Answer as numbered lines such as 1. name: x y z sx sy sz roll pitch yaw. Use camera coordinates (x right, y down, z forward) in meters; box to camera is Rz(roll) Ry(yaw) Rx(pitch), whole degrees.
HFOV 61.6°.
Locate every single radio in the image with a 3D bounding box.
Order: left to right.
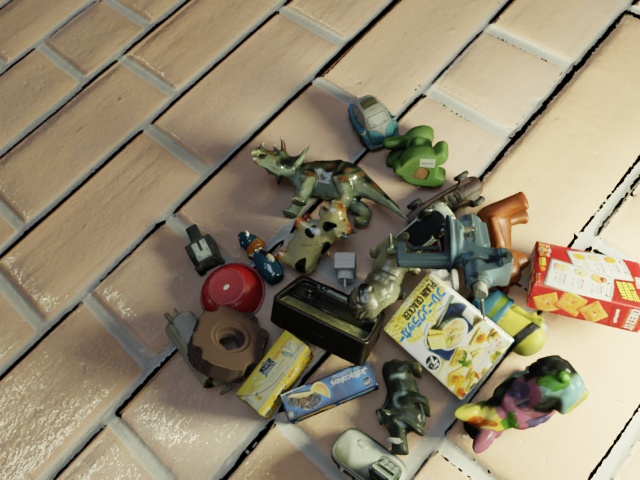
1. radio: 0.020 0.168 1.169 0.230 0.073 0.131 24 33 19

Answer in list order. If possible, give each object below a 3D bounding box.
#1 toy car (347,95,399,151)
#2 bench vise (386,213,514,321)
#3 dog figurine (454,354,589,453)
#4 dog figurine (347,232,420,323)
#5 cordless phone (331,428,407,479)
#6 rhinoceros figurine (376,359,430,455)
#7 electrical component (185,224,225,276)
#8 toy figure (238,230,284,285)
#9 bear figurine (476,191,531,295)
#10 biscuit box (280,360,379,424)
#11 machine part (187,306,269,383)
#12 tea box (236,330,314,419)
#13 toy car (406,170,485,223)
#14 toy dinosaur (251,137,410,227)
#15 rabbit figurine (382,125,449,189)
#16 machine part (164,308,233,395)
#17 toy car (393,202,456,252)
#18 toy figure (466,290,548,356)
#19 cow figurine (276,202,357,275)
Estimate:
1. toy car: 0.137 -0.325 1.406 0.109 0.102 0.162 -25 65 -5
2. bench vise: 0.255 0.035 1.086 0.241 0.128 0.224 -1 53 8
3. dog figurine: 0.370 0.316 1.023 0.219 0.191 0.108 -21 68 -19
4. dog figurine: 0.135 0.074 1.139 0.121 0.190 0.172 11 103 20
5. cordless phone: 0.085 0.419 1.007 0.147 0.184 0.089 31 77 21
6. rhinoceros figurine: 0.169 0.336 1.096 0.112 0.073 0.190 -4 64 5
7. electrical component: -0.295 0.021 1.335 0.075 0.047 0.119 -32 63 -7
8. toy figure: -0.145 0.039 1.297 0.064 0.057 0.154 -43 67 13
9. bear figurine: 0.418 0.012 1.182 0.132 0.120 0.196 -19 61 13
10. biscuit box: 0.022 0.320 1.133 0.203 0.062 0.059 -23 64 -2
11. machine part: -0.199 0.223 1.168 0.179 0.056 0.179 14 40 -13
12. tea box: -0.093 0.287 1.147 0.068 0.098 0.169 31 71 20
13. toy car: 0.300 -0.088 1.279 0.202 0.053 0.089 -29 92 -7
14. toy dinosaur: 0.031 -0.144 1.333 0.405 0.131 0.192 11 67 7
15. rabbit figurine: 0.242 -0.218 1.351 0.159 0.121 0.170 -4 46 14
16. machine part: -0.272 0.245 1.208 0.079 0.079 0.243 -40 65 -11
17. toy car: 0.220 -0.005 1.236 0.202 0.056 0.073 -41 76 16
18. toy figure: 0.393 0.168 1.140 0.180 0.082 0.089 37 88 17
19. cow figurine: -0.003 -0.004 1.244 0.127 0.085 0.194 36 112 9
